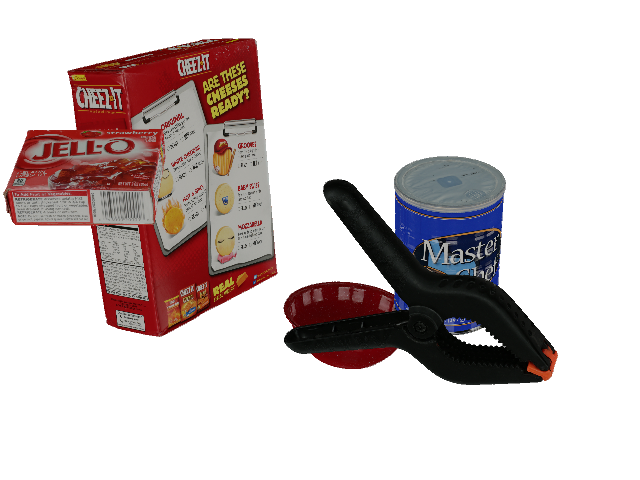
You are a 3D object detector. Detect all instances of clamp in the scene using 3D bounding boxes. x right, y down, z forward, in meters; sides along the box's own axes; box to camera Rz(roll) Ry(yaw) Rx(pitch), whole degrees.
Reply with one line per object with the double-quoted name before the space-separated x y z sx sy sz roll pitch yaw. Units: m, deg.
"clamp" 0.076 0.046 0.796 0.210 0.165 0.036 17 37 14

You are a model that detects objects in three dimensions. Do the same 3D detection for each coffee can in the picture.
"coffee can" 0.121 0.004 1.018 0.103 0.140 0.103 -2 30 1

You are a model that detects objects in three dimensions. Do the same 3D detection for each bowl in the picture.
"bowl" 0.034 0.110 1.299 0.162 0.055 0.162 4 24 -2

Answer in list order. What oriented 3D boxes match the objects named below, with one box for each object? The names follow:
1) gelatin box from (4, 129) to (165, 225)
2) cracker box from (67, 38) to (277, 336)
"gelatin box" -0.144 -0.041 0.666 0.089 0.030 0.073 0 35 -2
"cracker box" -0.117 -0.049 0.886 0.072 0.214 0.163 6 20 34
